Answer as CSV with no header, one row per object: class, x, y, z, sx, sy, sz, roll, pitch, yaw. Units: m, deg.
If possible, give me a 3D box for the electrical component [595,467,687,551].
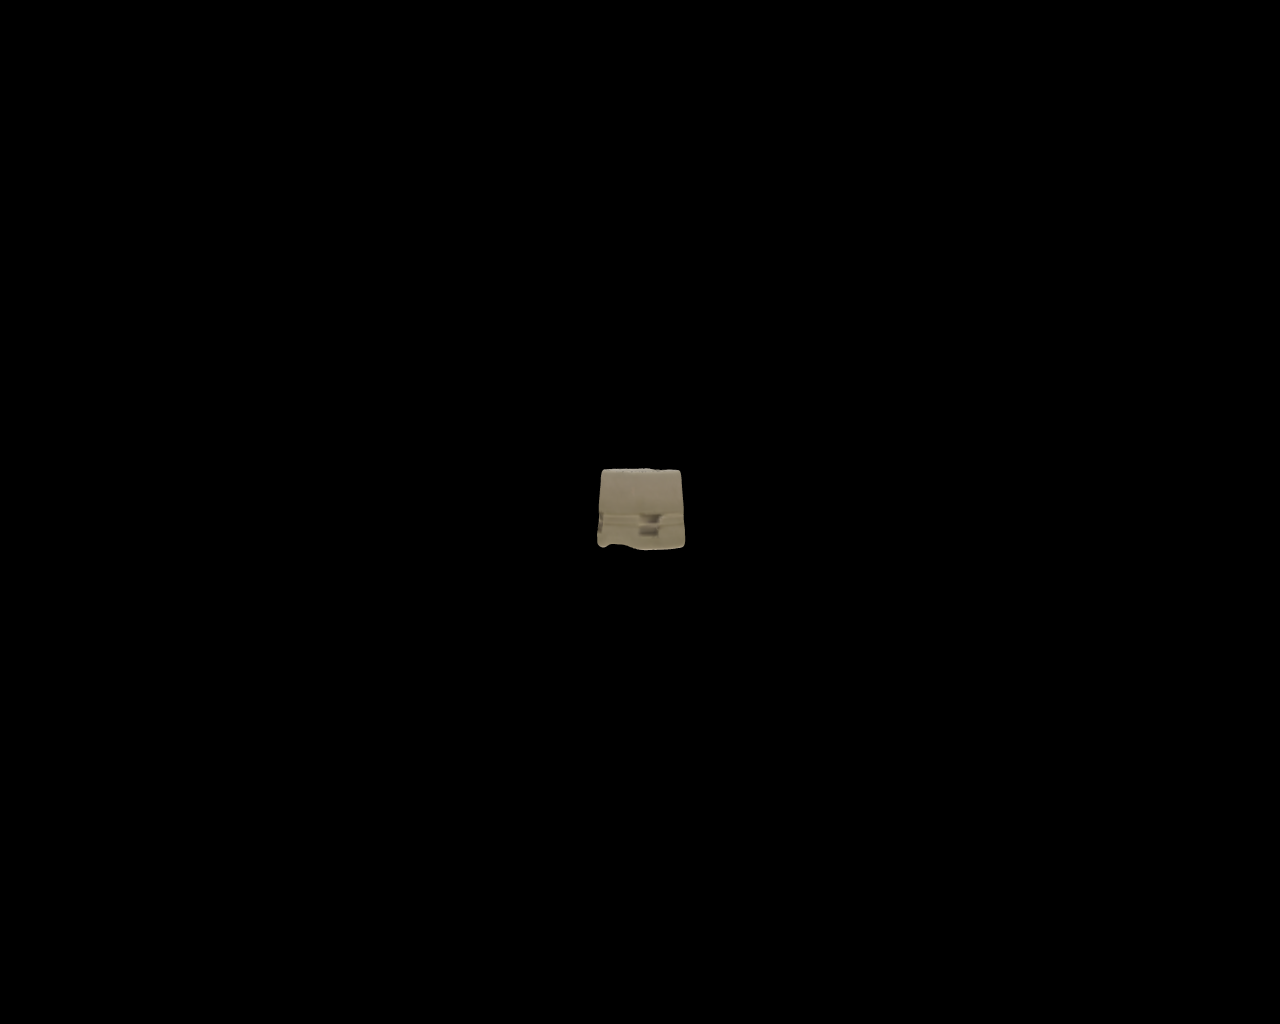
electrical component,0.001,-0.003,0.650,0.055,0.047,0.055,0,4,0
